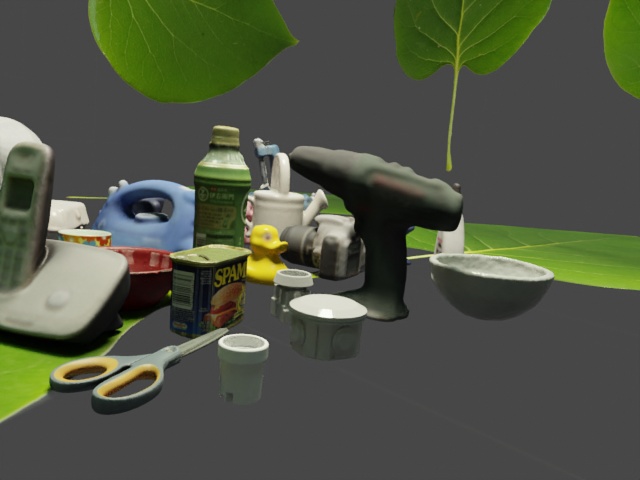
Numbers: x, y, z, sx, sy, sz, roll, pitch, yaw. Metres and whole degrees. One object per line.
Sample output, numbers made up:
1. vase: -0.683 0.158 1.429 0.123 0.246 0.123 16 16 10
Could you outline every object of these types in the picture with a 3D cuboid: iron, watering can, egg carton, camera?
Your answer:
1. iron: -0.277 -0.034 0.920 0.257 0.141 0.119 9 9 21
2. watering can: -0.074 -0.072 1.120 0.173 0.194 0.100 -1 11 -36
3. egg carton: -0.479 -0.032 1.014 0.107 0.069 0.150 5 9 -5
4. camera: 0.009 0.004 0.989 0.136 0.101 0.143 10 10 25

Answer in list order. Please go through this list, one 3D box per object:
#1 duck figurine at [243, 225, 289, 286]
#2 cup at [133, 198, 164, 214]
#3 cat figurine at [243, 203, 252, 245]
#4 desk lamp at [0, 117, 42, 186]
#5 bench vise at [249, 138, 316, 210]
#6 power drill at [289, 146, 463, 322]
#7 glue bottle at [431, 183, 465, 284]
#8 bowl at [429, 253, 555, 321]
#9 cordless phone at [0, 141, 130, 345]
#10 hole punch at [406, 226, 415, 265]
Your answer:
1. duck figurine: -0.090 0.019 0.875 0.104 0.086 0.078 11 10 34
2. cup: -0.330 -0.037 1.058 0.092 0.095 0.117 -3 12 -45
3. cat figurine: -0.174 -0.050 1.169 0.067 0.118 0.128 8 9 19
4. desk lamp: -0.464 -0.066 0.769 0.118 0.213 0.203 5 9 -4
5. bench vise: -0.101 -0.117 1.311 0.121 0.220 0.208 14 12 43
6. power drill: 0.061 -0.008 0.738 0.229 0.208 0.076 7 9 11
7. glue bottle: 0.219 -0.009 0.961 0.037 0.173 0.078 4 9 -7
8. bowl: 0.231 0.068 0.791 0.167 0.075 0.167 5 9 -1
9. cordless phone: -0.257 0.001 0.555 0.147 0.185 0.094 8 9 15
10. hole punch: 0.127 -0.001 1.124 0.101 0.091 0.108 4 9 -9
